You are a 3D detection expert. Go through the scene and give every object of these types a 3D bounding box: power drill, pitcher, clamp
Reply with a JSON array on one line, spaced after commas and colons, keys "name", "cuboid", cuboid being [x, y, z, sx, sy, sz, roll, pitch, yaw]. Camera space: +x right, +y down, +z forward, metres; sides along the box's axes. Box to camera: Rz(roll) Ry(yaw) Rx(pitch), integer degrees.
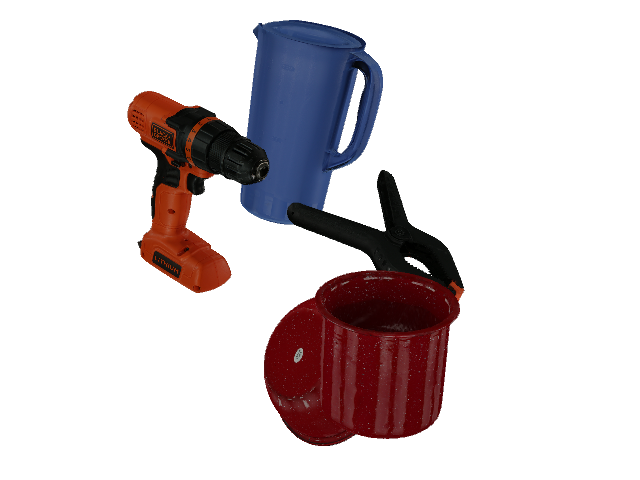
[{"name": "power drill", "cuboid": [-0.125, -0.044, 1.089, 0.185, 0.188, 0.057, 30, 37, 35]}, {"name": "pitcher", "cuboid": [-0.021, -0.144, 1.329, 0.144, 0.243, 0.149, 4, 23, -16]}, {"name": "clamp", "cuboid": [0.072, 0.004, 1.196, 0.164, 0.036, 0.210, -16, 51, -35]}]

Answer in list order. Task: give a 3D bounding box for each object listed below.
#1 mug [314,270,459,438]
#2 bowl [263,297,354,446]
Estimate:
[{"name": "mug", "cuboid": [0.045, 0.071, 0.708, 0.093, 0.081, 0.117, 9, 25, 16]}, {"name": "bowl", "cuboid": [-0.005, 0.118, 1.049, 0.162, 0.162, 0.055, 0, -18, 45]}]
